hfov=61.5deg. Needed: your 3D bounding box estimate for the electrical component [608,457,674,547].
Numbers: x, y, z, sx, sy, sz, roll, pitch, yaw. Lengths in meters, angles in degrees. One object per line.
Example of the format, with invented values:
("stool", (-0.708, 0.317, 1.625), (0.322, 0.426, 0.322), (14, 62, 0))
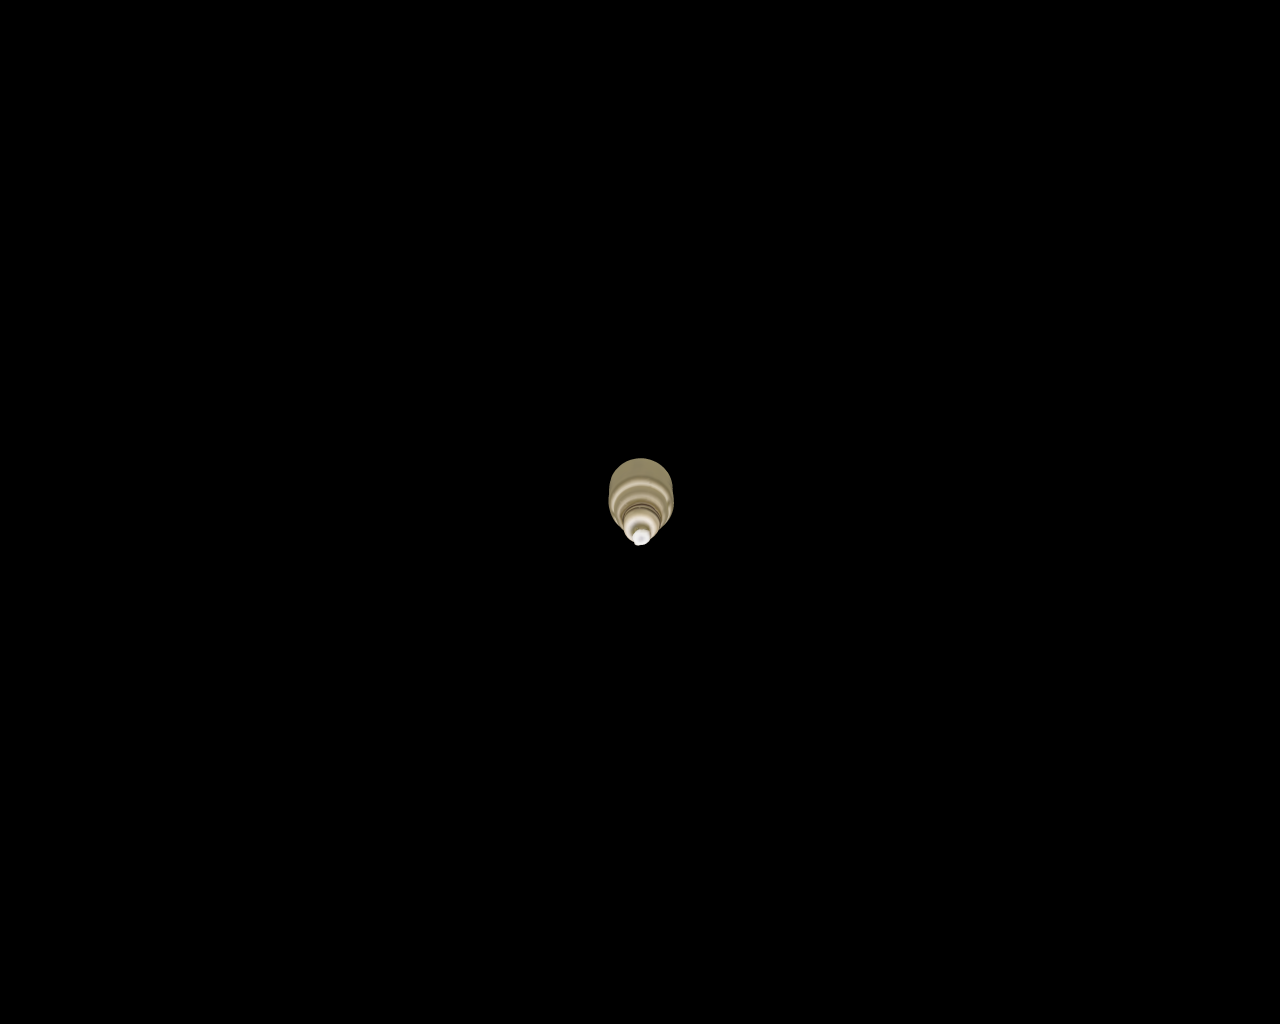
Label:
("electrical component", (0.001, -0.003, 0.650), (0.040, 0.040, 0.078), (0, 27, 0))
